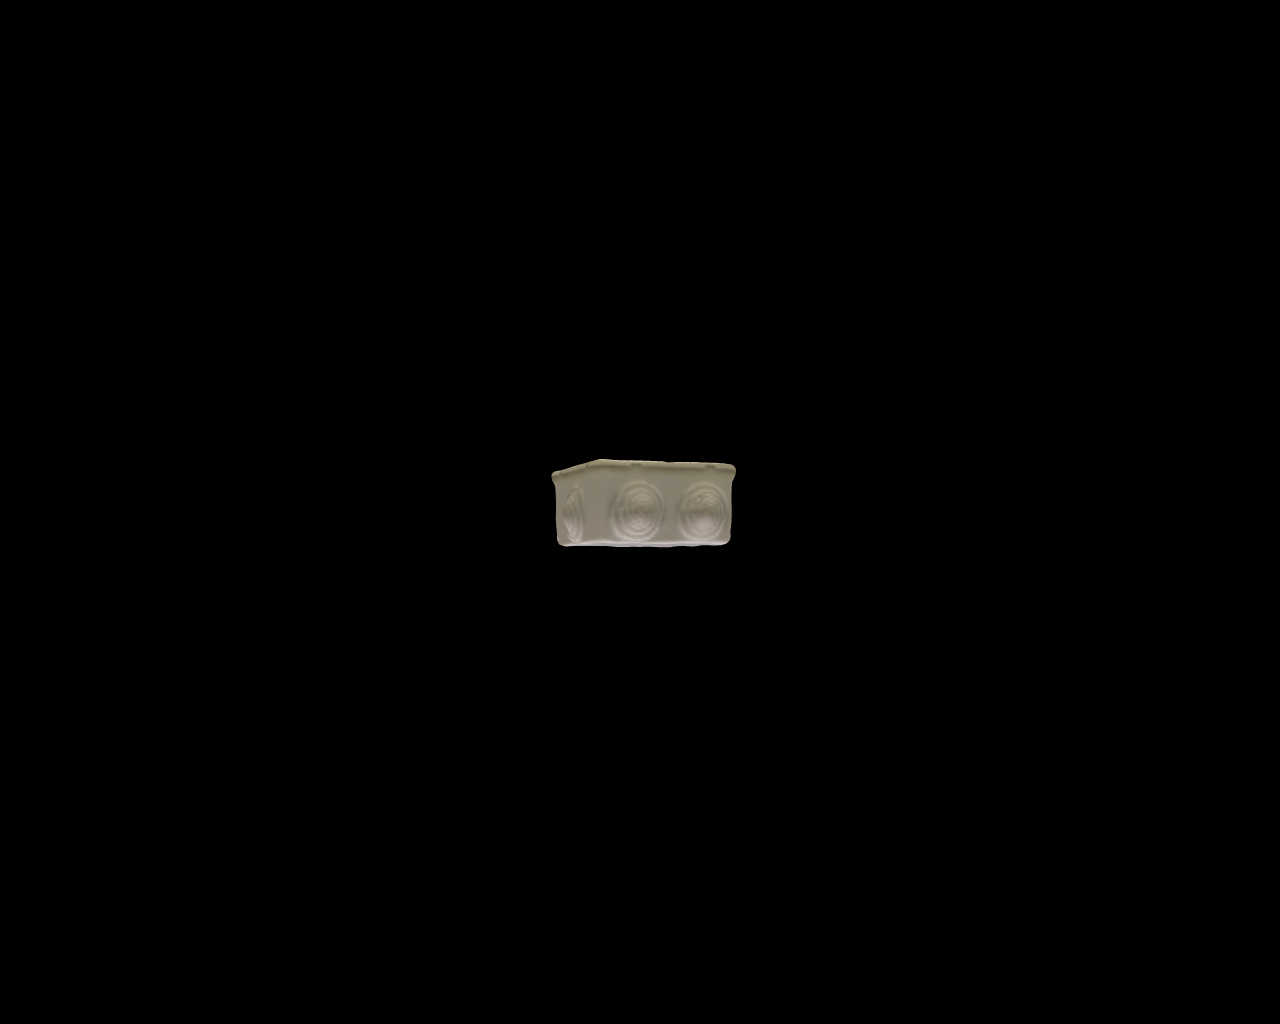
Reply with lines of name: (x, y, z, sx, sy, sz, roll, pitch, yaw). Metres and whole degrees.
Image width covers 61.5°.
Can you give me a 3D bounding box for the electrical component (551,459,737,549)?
electrical component: (0.001, -0.003, 0.650, 0.100, 0.048, 0.099, 1, -3, -23)
